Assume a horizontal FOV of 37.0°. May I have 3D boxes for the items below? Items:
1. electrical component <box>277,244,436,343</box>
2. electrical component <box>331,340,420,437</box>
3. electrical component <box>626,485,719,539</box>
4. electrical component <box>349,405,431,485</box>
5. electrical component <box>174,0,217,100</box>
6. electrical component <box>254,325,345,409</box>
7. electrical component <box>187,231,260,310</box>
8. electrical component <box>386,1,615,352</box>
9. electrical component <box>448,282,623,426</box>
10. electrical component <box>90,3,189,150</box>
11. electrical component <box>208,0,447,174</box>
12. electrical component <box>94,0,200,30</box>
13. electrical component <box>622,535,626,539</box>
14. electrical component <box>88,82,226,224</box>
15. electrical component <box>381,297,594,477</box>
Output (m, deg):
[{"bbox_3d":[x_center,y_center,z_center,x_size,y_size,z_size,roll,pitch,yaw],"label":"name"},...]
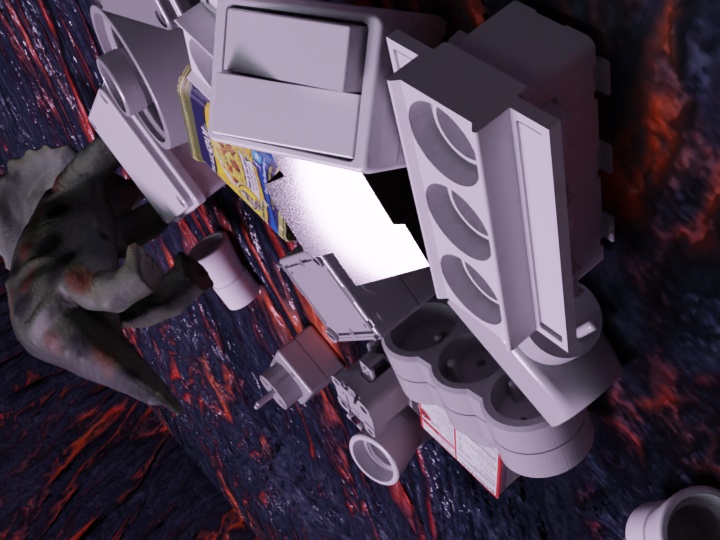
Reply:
[{"bbox_3d":[0.000,0.000,0.624,0.061,0.061,0.096,54,162,-8],"label":"electrical component"},{"bbox_3d":[0.017,0.074,0.723,0.042,0.064,0.081,42,160,32],"label":"electrical component"},{"bbox_3d":[0.156,0.129,0.526,0.044,0.044,0.065,49,167,7],"label":"electrical component"},{"bbox_3d":[0.029,0.117,0.771,0.044,0.065,0.044,28,138,28],"label":"electrical component"},{"bbox_3d":[-0.051,-0.112,0.527,0.042,0.064,0.081,44,161,19],"label":"electrical component"},{"bbox_3d":[-0.061,0.094,0.932,0.047,0.077,0.065,50,162,6],"label":"electrical component"},{"bbox_3d":[-0.119,0.003,0.961,0.065,0.044,0.044,55,163,-27],"label":"electrical component"},{"bbox_3d":[0.058,-0.034,0.411,0.079,0.063,0.121,38,158,36],"label":"electrical component"},{"bbox_3d":[0.086,0.026,0.490,0.077,0.044,0.079,50,162,5],"label":"electrical component"},{"bbox_3d":[-0.128,-0.127,0.672,0.108,0.060,0.108,53,164,23],"label":"electrical component"},{"bbox_3d":[-0.022,-0.079,0.443,0.096,0.061,0.061,15,107,29],"label":"electrical component"},{"bbox_3d":[-0.120,-0.189,0.561,0.109,0.056,0.108,28,151,51],"label":"electrical component"},{"bbox_3d":[0.148,0.200,0.583,0.048,0.099,0.099,33,167,35],"label":"electrical component"},{"bbox_3d":[-0.146,-0.097,0.803,0.108,0.056,0.109,54,162,-7],"label":"electrical component"},{"bbox_3d":[0.073,0.073,0.600,0.138,0.052,0.073,30,153,48],"label":"electrical component"}]
